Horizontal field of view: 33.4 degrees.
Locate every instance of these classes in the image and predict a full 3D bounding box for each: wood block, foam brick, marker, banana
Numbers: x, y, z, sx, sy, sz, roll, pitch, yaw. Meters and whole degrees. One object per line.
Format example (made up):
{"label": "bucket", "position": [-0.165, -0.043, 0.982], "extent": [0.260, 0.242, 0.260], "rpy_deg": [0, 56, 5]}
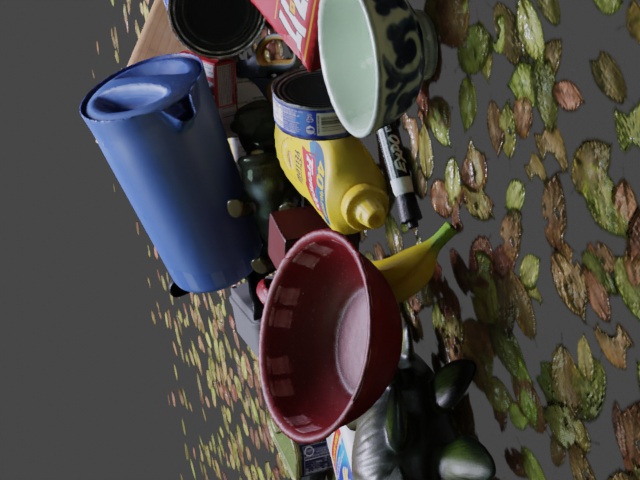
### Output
{"label": "wood block", "position": [-0.185, -0.193, 1.280], "extent": [0.091, 0.090, 0.206], "rpy_deg": [-148, 80, -84]}
{"label": "foam brick", "position": [-0.007, 0.001, 1.047], "extent": [0.051, 0.078, 0.053], "rpy_deg": [-119, 24, -48]}
{"label": "marker", "position": [0.062, -0.068, 0.878], "extent": [0.020, 0.020, 0.121], "rpy_deg": [141, 115, -71]}
{"label": "banana", "position": [0.043, 0.025, 0.886], "extent": [0.037, 0.069, 0.198], "rpy_deg": [49, 156, -18]}

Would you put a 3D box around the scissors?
{"label": "scissors", "position": [-0.073, -0.168, 1.151], "extent": [0.202, 0.016, 0.096], "rpy_deg": [-12, 101, 54]}

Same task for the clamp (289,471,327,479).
{"label": "clamp", "position": [-0.018, 0.286, 1.340], "extent": [0.165, 0.036, 0.210], "rpy_deg": [-143, 46, -67]}

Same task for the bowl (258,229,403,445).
{"label": "bowl", "position": [0.014, 0.075, 0.811], "extent": [0.162, 0.055, 0.162], "rpy_deg": [-23, 63, 54]}

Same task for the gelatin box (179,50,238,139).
{"label": "gelatin box", "position": [-0.121, -0.162, 1.176], "extent": [0.073, 0.030, 0.089], "rpy_deg": [26, 125, 47]}

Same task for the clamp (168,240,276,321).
{"label": "clamp", "position": [-0.081, 0.032, 1.241], "extent": [0.120, 0.171, 0.039], "rpy_deg": [25, 135, 22]}

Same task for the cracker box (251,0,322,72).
{"label": "cracker box", "position": [-0.031, -0.270, 0.879], "extent": [0.214, 0.072, 0.164], "rpy_deg": [54, 153, 26]}

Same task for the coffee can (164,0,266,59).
{"label": "coffee can", "position": [-0.115, -0.258, 1.140], "extent": [0.140, 0.102, 0.103], "rpy_deg": [-115, 19, -66]}

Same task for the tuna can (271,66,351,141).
{"label": "tuna can", "position": [0.001, -0.120, 0.925], "extent": [0.086, 0.086, 0.034], "rpy_deg": [-124, 26, -52]}

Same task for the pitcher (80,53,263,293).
{"label": "pitcher", "position": [-0.153, -0.069, 1.140], "extent": [0.149, 0.145, 0.243], "rpy_deg": [-83, -22, -54]}

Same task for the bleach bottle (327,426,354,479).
{"label": "bleach bottle", "position": [0.048, 0.240, 1.060], "extent": [0.103, 0.068, 0.251], "rpy_deg": [102, 153, -54]}

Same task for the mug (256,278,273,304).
{"label": "mug", "position": [-0.014, 0.071, 1.067], "extent": [0.093, 0.117, 0.081], "rpy_deg": [-57, 28, 16]}

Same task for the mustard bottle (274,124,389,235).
{"label": "mustard bottle", "position": [0.015, -0.059, 0.970], "extent": [0.192, 0.058, 0.096], "rpy_deg": [-129, 30, -56]}

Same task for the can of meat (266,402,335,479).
{"label": "can of meat", "position": [-0.004, 0.207, 1.163], "extent": [0.102, 0.083, 0.057], "rpy_deg": [-126, 29, -53]}
